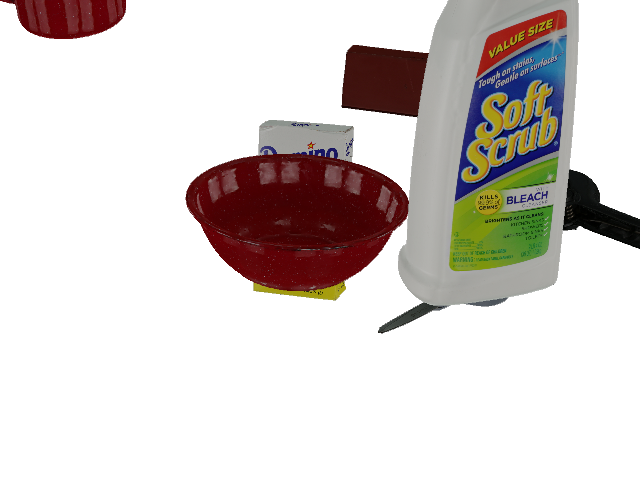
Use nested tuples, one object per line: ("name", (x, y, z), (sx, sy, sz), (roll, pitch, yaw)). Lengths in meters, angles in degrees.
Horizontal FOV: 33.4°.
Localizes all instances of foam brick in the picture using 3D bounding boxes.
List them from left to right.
("foam brick", (0.061, -0.142, 0.949), (0.078, 0.051, 0.053), (9, 18, 9))

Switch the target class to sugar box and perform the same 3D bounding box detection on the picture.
("sugar box", (-0.018, -0.032, 1.095), (0.093, 0.176, 0.048), (5, 16, 13))

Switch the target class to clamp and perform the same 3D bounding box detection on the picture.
("clamp", (0.236, -0.027, 0.983), (0.120, 0.039, 0.171), (-2, 33, 4))

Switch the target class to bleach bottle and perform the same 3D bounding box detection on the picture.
("bleach bottle", (0.099, -0.088, 0.625), (0.102, 0.251, 0.068), (-8, 28, -11))

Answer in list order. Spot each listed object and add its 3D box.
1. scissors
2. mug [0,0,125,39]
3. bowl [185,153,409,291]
("scissors", (0.122, 0.053, 1.165), (0.201, 0.016, 0.096), (-9, 41, -31))
("mug", (-0.201, -0.201, 0.789), (0.117, 0.081, 0.093), (-1, 36, 1))
("bowl", (-0.017, -0.008, 0.779), (0.162, 0.055, 0.162), (2, 26, -1))
